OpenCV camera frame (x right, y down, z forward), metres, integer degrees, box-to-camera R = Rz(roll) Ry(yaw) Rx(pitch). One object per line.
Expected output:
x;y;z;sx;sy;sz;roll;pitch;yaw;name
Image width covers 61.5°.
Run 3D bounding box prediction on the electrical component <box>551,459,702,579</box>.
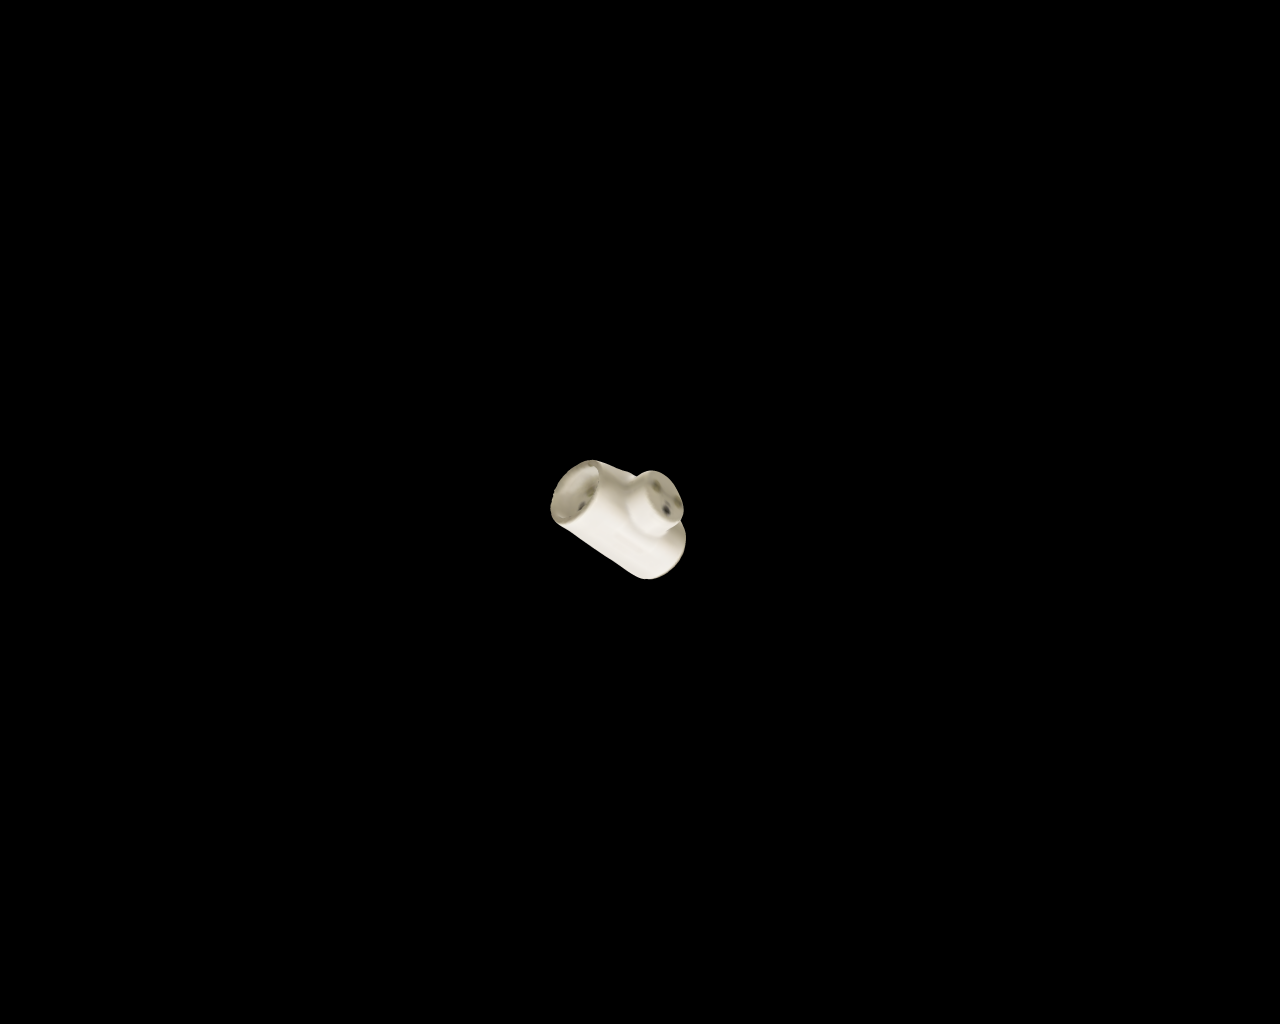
0.001;-0.003;0.650;0.079;0.043;0.077;-30;-49;31;electrical component
